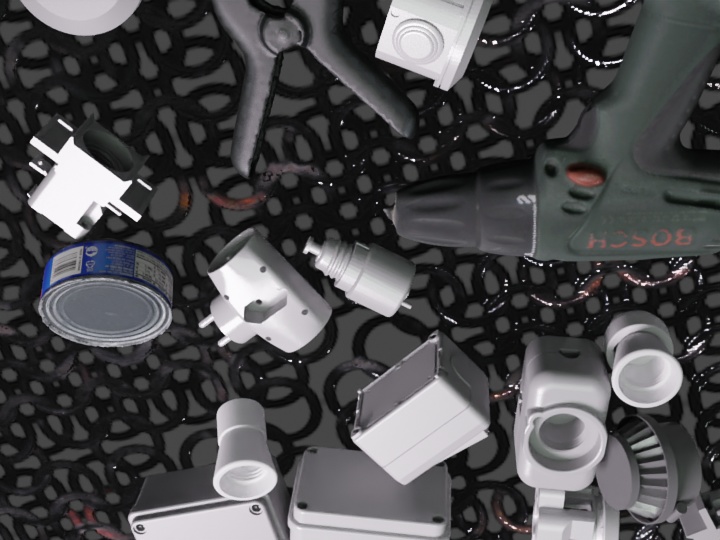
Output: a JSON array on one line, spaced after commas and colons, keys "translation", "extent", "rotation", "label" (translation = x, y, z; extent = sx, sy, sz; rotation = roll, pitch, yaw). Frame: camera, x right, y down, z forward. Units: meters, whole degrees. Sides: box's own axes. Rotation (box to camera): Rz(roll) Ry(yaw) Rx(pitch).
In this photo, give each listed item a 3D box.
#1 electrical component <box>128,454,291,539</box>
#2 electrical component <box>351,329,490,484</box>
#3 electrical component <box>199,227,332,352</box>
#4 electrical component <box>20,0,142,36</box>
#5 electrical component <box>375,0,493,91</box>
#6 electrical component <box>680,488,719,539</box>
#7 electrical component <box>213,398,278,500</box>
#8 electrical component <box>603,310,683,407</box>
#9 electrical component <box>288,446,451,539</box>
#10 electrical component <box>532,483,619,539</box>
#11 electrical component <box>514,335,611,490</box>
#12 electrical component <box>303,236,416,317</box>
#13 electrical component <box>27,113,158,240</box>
[{"translation": [-0.103, 0.204, 0.811], "extent": [0.109, 0.056, 0.108], "rotation": [-12, 116, 10], "label": "electrical component"}, {"translation": [0.040, 0.101, 0.743], "extent": [0.096, 0.061, 0.061], "rotation": [-39, 108, 21], "label": "electrical component"}, {"translation": [-0.073, 0.023, 0.723], "extent": [0.079, 0.043, 0.077], "rotation": [-36, 109, 21], "label": "electrical component"}, {"translation": [-0.158, -0.180, 0.621], "extent": [0.080, 0.051, 0.080], "rotation": [2, 117, 4], "label": "electrical component"}, {"translation": [0.045, -0.146, 0.606], "extent": [0.051, 0.080, 0.080], "rotation": [21, 117, 0], "label": "electrical component"}, {"translation": [0.269, 0.184, 0.778], "extent": [0.064, 0.042, 0.081], "rotation": [-25, 113, 15], "label": "electrical component"}, {"translation": [-0.083, 0.124, 0.763], "extent": [0.044, 0.065, 0.044], "rotation": [-5, 133, -6], "label": "electrical component"}, {"translation": [0.186, 0.058, 0.712], "extent": [0.045, 0.055, 0.045], "rotation": [2, 117, 4], "label": "electrical component"}, {"translation": [0.008, 0.175, 0.776], "extent": [0.113, 0.078, 0.057], "rotation": [5, 120, 2], "label": "electrical component"}, {"translation": [0.156, 0.186, 0.780], "extent": [0.057, 0.058, 0.078], "rotation": [4, 117, 6], "label": "electrical component"}, {"translation": [0.138, 0.101, 0.736], "extent": [0.054, 0.059, 0.095], "rotation": [5, 117, 2], "label": "electrical component"}, {"translation": [0.000, 0.000, 0.706], "extent": [0.078, 0.040, 0.040], "rotation": [26, 116, -8], "label": "electrical component"}, {"translation": [-0.176, -0.058, 0.692], "extent": [0.081, 0.042, 0.064], "rotation": [38, 117, -13], "label": "electrical component"}]
